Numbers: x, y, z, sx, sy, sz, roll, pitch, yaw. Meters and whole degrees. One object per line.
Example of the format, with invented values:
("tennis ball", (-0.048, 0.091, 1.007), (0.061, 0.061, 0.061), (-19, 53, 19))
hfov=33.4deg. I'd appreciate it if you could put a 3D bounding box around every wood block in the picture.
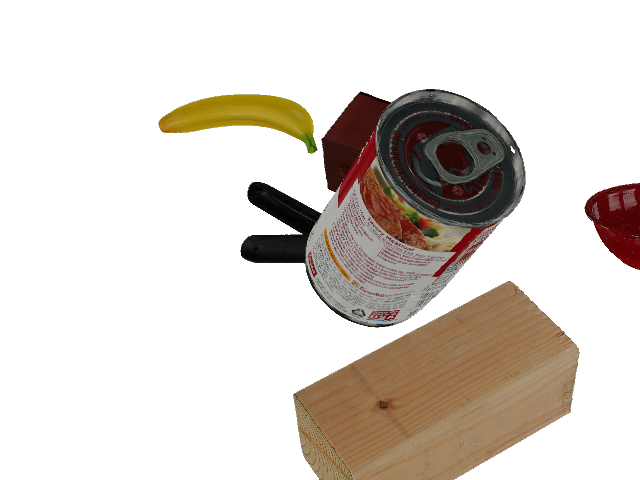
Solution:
("wood block", (0.092, 0.128, 0.845), (0.205, 0.090, 0.091), (-25, 48, -17))

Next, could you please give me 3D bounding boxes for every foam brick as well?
("foam brick", (0.048, -0.055, 0.710), (0.078, 0.051, 0.053), (21, -35, 23))

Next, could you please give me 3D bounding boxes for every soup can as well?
("soup can", (0.039, -0.011, 0.484), (0.068, 0.068, 0.102), (0, -29, -21))

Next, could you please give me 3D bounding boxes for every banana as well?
("banana", (-0.089, -0.144, 1.244), (0.198, 0.037, 0.069), (8, 41, 17))

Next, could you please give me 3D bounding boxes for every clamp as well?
("clamp", (0.017, 0.007, 1.044), (0.210, 0.036, 0.164), (19, 23, -1))

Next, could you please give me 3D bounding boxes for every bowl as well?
("bowl", (0.355, -0.009, 1.104), (0.162, 0.055, 0.162), (-3, 23, 1))
